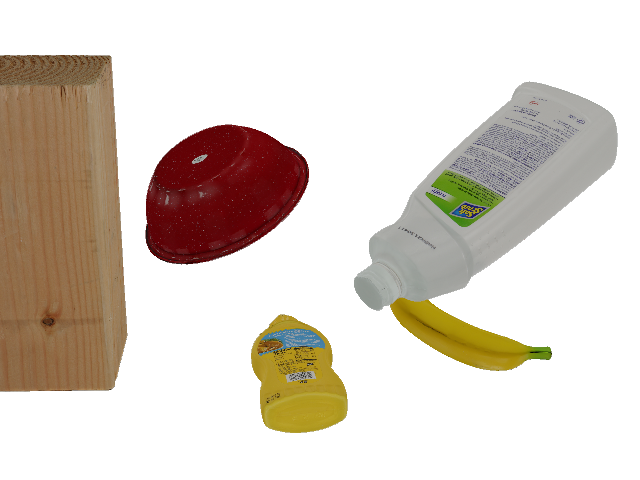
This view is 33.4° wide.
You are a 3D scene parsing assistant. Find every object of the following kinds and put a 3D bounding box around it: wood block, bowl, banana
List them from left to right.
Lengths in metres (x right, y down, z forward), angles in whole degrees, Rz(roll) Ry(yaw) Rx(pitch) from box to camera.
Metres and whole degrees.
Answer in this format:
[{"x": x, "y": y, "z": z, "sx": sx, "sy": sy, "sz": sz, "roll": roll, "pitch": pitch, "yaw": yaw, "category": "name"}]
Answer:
[{"x": -0.182, "y": -0.012, "z": 0.705, "sx": 0.091, "sy": 0.206, "sz": 0.090, "roll": 0, "pitch": 21, "yaw": -4, "category": "wood block"}, {"x": -0.094, "y": -0.053, "z": 0.938, "sx": 0.162, "sy": 0.055, "sz": 0.162, "roll": -18, "pitch": 36, "yaw": 14, "category": "bowl"}, {"x": 0.123, "y": 0.084, "z": 1.028, "sx": 0.069, "sy": 0.037, "sz": 0.198, "roll": 1, "pitch": 18, "yaw": -45, "category": "banana"}]

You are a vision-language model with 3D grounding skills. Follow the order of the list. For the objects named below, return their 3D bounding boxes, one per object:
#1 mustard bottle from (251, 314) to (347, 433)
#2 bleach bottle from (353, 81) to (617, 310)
[{"x": -0.032, "y": 0.145, "z": 1.252, "sx": 0.096, "sy": 0.058, "sz": 0.192, "roll": -7, "pitch": 30, "yaw": -7, "category": "mustard bottle"}, {"x": 0.116, "y": -0.030, "z": 0.815, "sx": 0.250, "sy": 0.068, "sz": 0.103, "roll": -36, "pitch": 44, "yaw": -28, "category": "bleach bottle"}]
